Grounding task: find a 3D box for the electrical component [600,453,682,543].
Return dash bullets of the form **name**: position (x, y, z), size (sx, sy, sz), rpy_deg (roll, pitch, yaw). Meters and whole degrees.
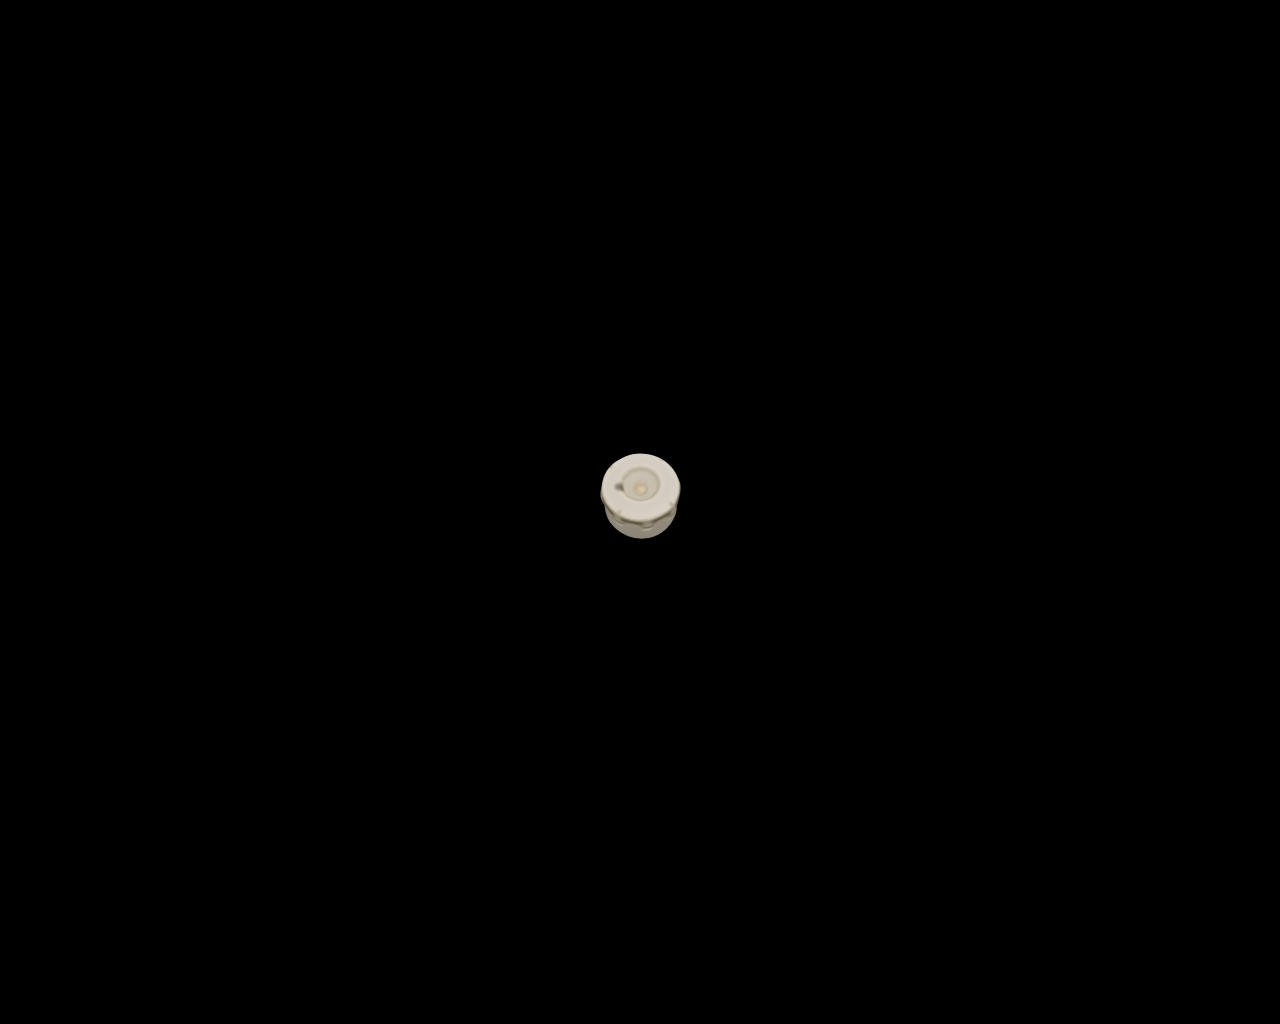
- **electrical component**: position (0.001, -0.003, 0.650), size (0.048, 0.048, 0.062), rpy_deg (0, -28, 0)
